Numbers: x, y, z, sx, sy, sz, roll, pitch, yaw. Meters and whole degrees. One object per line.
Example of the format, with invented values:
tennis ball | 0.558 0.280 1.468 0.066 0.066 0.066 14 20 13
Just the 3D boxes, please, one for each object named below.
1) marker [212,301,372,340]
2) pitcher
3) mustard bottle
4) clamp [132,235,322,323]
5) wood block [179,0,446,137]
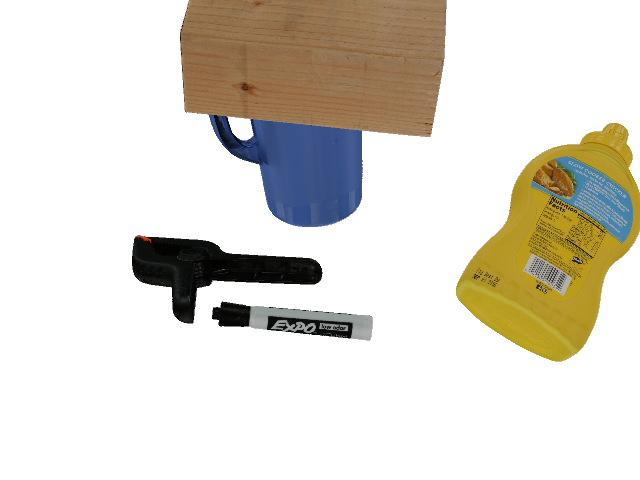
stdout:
marker | -0.021 0.061 0.807 0.121 0.020 0.020 6 0 -3
pitcher | -0.026 -0.135 1.123 0.149 0.243 0.144 9 39 19
mustard bottle | 0.182 -0.013 0.783 0.096 0.191 0.058 32 -24 4
clamp | -0.126 0.030 1.037 0.210 0.036 0.164 13 21 40
wood block | -0.005 -0.155 0.879 0.206 0.090 0.091 6 -39 2
